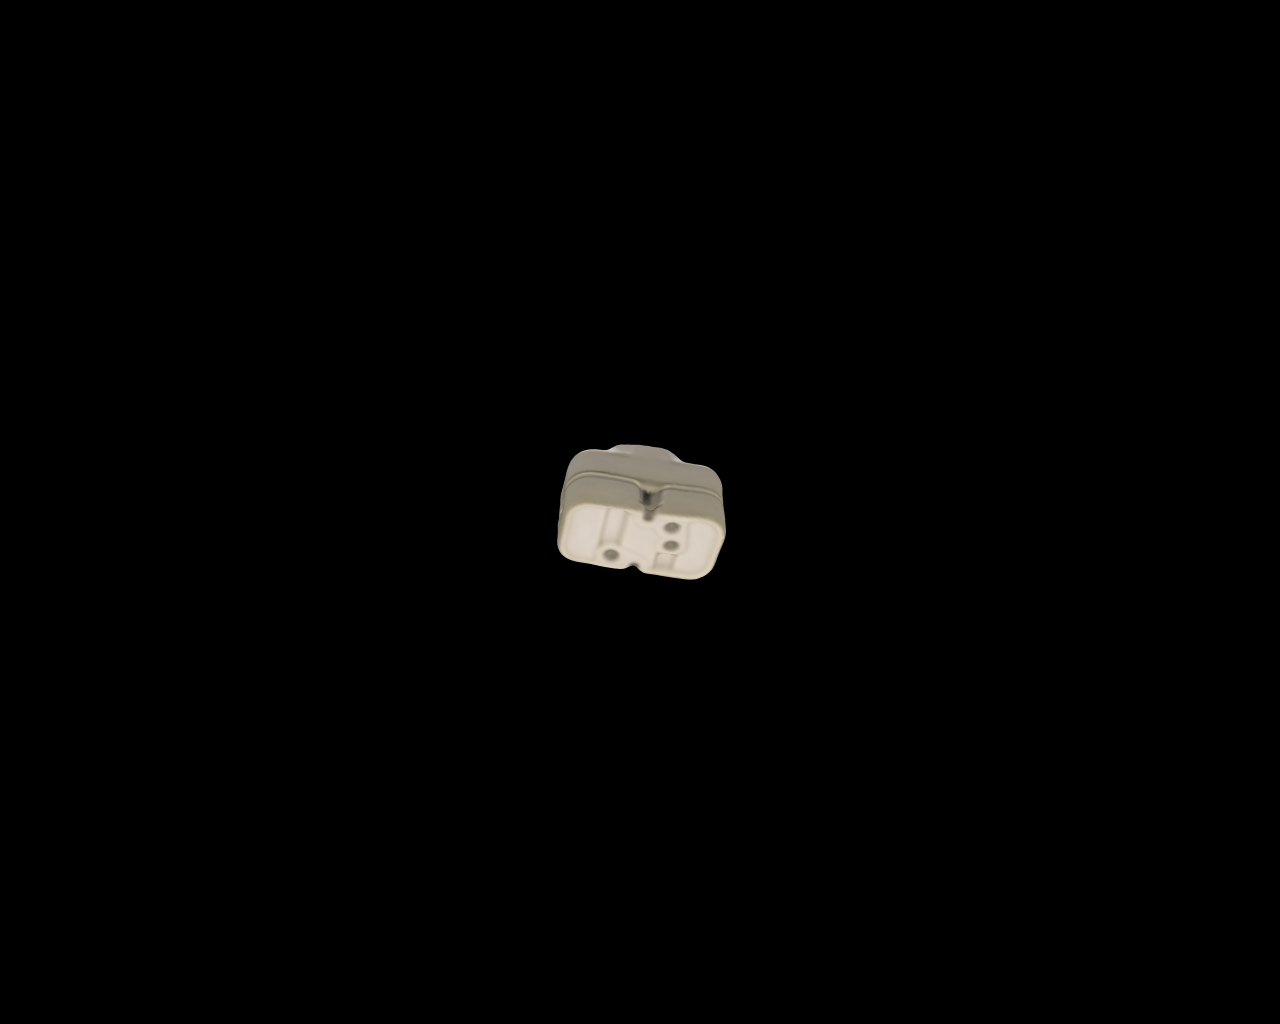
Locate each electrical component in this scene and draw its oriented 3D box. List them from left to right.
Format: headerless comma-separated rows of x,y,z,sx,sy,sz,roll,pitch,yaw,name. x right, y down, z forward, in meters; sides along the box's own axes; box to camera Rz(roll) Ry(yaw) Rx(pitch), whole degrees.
0.001,-0.003,0.650,0.095,0.053,0.059,9,44,-8,electrical component
